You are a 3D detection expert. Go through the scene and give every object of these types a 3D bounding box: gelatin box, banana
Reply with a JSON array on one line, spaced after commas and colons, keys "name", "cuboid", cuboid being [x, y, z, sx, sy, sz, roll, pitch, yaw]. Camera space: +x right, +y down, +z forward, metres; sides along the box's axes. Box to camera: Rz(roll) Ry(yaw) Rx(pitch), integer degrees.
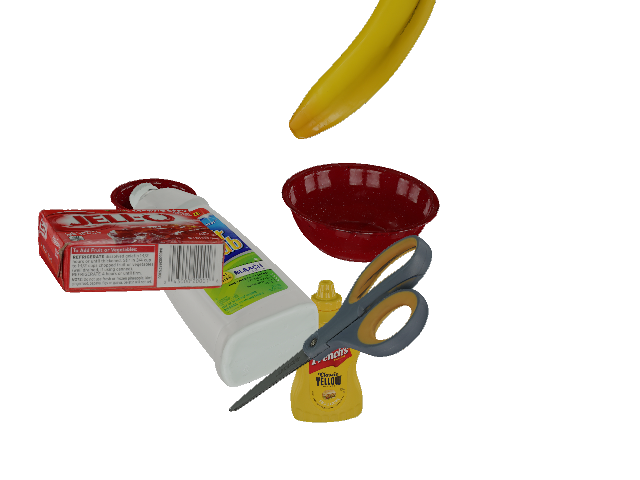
[{"name": "gelatin box", "cuboid": [-0.105, 0.003, 0.587, 0.089, 0.030, 0.073, 0, 15, -23]}, {"name": "banana", "cuboid": [0.041, -0.149, 0.755, 0.070, 0.197, 0.037, -6, -40, 44]}]

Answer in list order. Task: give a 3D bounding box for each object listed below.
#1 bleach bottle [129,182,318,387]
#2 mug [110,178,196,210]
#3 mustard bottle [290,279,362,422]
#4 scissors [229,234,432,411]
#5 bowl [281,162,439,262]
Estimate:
[{"name": "bleach bottle", "cuboid": [-0.110, 0.023, 0.969, 0.102, 0.068, 0.251, -22, 44, -29]}, {"name": "mug", "cuboid": [-0.189, -0.018, 1.180, 0.093, 0.081, 0.117, -14, 32, -31]}, {"name": "mustard bottle", "cuboid": [0.008, 0.145, 1.418, 0.096, 0.192, 0.058, -2, 17, -5]}, {"name": "scissors", "cuboid": [0.007, 0.079, 0.736, 0.016, 0.202, 0.096, 35, 17, -27]}, {"name": "bowl", "cuboid": [0.039, -0.023, 1.101, 0.162, 0.055, 0.162, 4, 28, -2]}]
